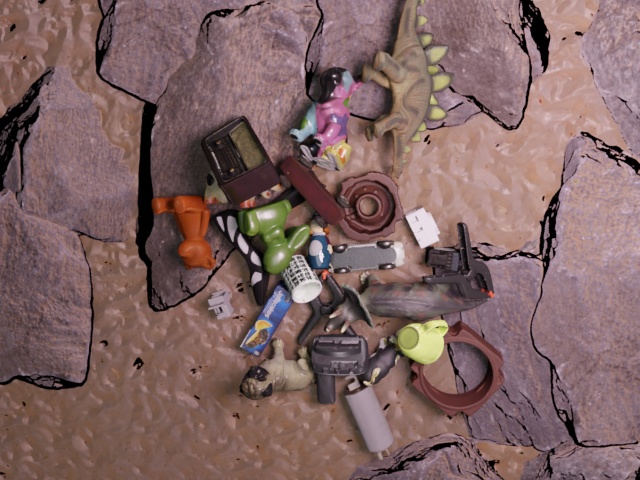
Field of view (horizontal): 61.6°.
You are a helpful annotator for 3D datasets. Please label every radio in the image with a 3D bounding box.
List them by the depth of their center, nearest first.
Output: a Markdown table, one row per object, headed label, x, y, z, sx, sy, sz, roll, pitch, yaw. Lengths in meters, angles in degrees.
| label | x | y | z | sx | sy | sz | roll | pitch | yaw |
| --- | --- | --- | --- | --- | --- | --- | --- | --- | --- |
| radio | -0.192 | -0.188 | 1.262 | 0.131 | 0.230 | 0.073 | -29 | 134 | -2 |

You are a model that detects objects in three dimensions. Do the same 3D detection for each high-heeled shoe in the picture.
| label | x | y | z | sx | sy | sz | roll | pitch | yaw |
| --- | --- | --- | --- | --- | --- | --- | --- | --- | --- |
| high-heeled shoe | -0.206 | 0.046 | 1.379 | 0.145 | 0.086 | 0.248 | 2 | 93 | 9 |

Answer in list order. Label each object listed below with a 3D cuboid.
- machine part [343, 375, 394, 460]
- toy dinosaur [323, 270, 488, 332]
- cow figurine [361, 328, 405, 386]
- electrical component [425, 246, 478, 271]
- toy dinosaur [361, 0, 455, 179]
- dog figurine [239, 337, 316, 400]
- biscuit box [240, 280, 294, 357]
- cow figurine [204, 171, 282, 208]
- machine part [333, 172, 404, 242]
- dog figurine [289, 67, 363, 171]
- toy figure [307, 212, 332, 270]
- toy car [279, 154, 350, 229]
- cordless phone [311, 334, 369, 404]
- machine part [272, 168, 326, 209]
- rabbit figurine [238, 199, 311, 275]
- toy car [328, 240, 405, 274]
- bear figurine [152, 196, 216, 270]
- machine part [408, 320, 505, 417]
| label | x | y | z | sx | sy | sz | roll | pitch | yaw |
| --- | --- | --- | --- | --- | --- | --- | --- | --- | --- |
| machine part | 0.127 | 0.457 | 1.397 | 0.079 | 0.079 | 0.243 | -22 | 94 | 10 |
| toy dinosaur | 0.203 | 0.148 | 1.282 | 0.405 | 0.192 | 0.131 | -4 | 100 | 10 |
| cow figurine | 0.168 | 0.292 | 1.356 | 0.068 | 0.098 | 0.167 | 41 | 101 | 6 |
| electrical component | 0.319 | 0.045 | 1.310 | 0.119 | 0.075 | 0.047 | 7 | 100 | 3 |
| toy dinosaur | 0.200 | -0.374 | 1.227 | 0.198 | 0.105 | 0.470 | -4 | 104 | -18 |
| dog figurine | -0.097 | 0.354 | 1.345 | 0.172 | 0.190 | 0.121 | 15 | 112 | 7 |
| biscuit box | -0.131 | 0.204 | 1.401 | 0.059 | 0.063 | 0.202 | 31 | 102 | 1 |
| cow figurine | -0.190 | -0.144 | 1.347 | 0.195 | 0.085 | 0.127 | 5 | 100 | 12 |
| machine part | 0.120 | -0.083 | 1.326 | 0.179 | 0.056 | 0.179 | 2 | 100 | 9 |
| dog figurine | 0.039 | -0.298 | 1.281 | 0.109 | 0.191 | 0.219 | 20 | 73 | 38 |
| toy figure | -0.001 | -0.004 | 1.337 | 0.064 | 0.058 | 0.154 | -1 | 79 | -3 |
| toy car | -0.016 | -0.119 | 1.302 | 0.202 | 0.053 | 0.089 | 47 | 109 | 8 |
| cordless phone | 0.050 | 0.333 | 1.355 | 0.147 | 0.089 | 0.184 | -1 | 101 | 8 |
| machine part | -0.059 | -0.118 | 1.355 | 0.139 | 0.039 | 0.084 | -40 | 99 | 10 |
| rabbit figurine | -0.111 | -0.005 | 1.313 | 0.159 | 0.121 | 0.170 | -18 | 100 | -25 |
| toy car | 0.111 | 0.042 | 1.346 | 0.202 | 0.056 | 0.073 | -6 | 92 | 12 |
| bear figurine | -0.341 | -0.014 | 1.368 | 0.120 | 0.132 | 0.195 | 3 | 95 | 32 |
| machine part | 0.340 | 0.322 | 1.343 | 0.201 | 0.087 | 0.201 | 40 | 100 | 1 |
